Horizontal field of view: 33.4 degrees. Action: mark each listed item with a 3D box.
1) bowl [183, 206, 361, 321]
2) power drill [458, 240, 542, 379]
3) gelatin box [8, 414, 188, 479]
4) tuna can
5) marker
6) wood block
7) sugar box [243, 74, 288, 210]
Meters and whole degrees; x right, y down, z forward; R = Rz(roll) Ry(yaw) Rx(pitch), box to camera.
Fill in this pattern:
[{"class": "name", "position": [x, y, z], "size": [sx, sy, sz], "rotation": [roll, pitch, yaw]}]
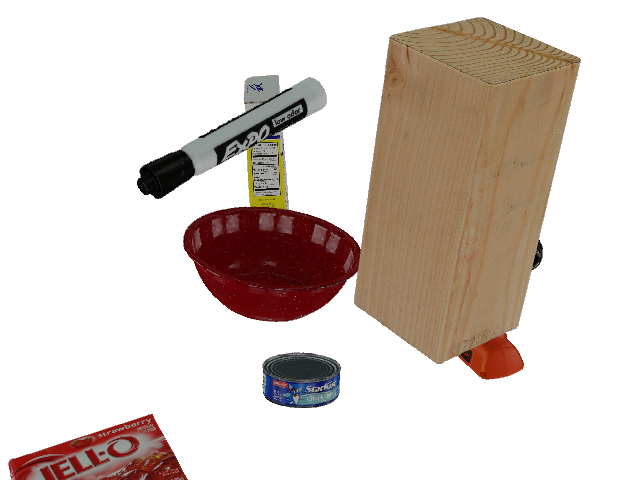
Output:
[{"class": "bowl", "position": [-0.045, 0.027, 0.963], "size": [0.162, 0.055, 0.162], "rotation": [6, 26, -3]}, {"class": "power drill", "position": [0.176, 0.047, 1.116], "size": [0.057, 0.188, 0.184], "rotation": [-11, 25, -15]}, {"class": "gelatin box", "position": [-0.125, 0.140, 0.603], "size": [0.089, 0.030, 0.073], "rotation": [-15, 28, -20]}, {"class": "tuna can", "position": [-0.021, 0.152, 1.165], "size": [0.086, 0.034, 0.086], "rotation": [2, 13, -1]}, {"class": "marker", "position": [-0.046, -0.055, 0.564], "size": [0.120, 0.020, 0.020], "rotation": [-33, 18, -31]}, {"class": "wood block", "position": [0.094, -0.034, 0.724], "size": [0.090, 0.206, 0.091], "rotation": [-19, 39, -36]}, {"class": "sugar box", "position": [-0.063, -0.092, 1.228], "size": [0.048, 0.176, 0.093], "rotation": [-5, 26, -1]}]
